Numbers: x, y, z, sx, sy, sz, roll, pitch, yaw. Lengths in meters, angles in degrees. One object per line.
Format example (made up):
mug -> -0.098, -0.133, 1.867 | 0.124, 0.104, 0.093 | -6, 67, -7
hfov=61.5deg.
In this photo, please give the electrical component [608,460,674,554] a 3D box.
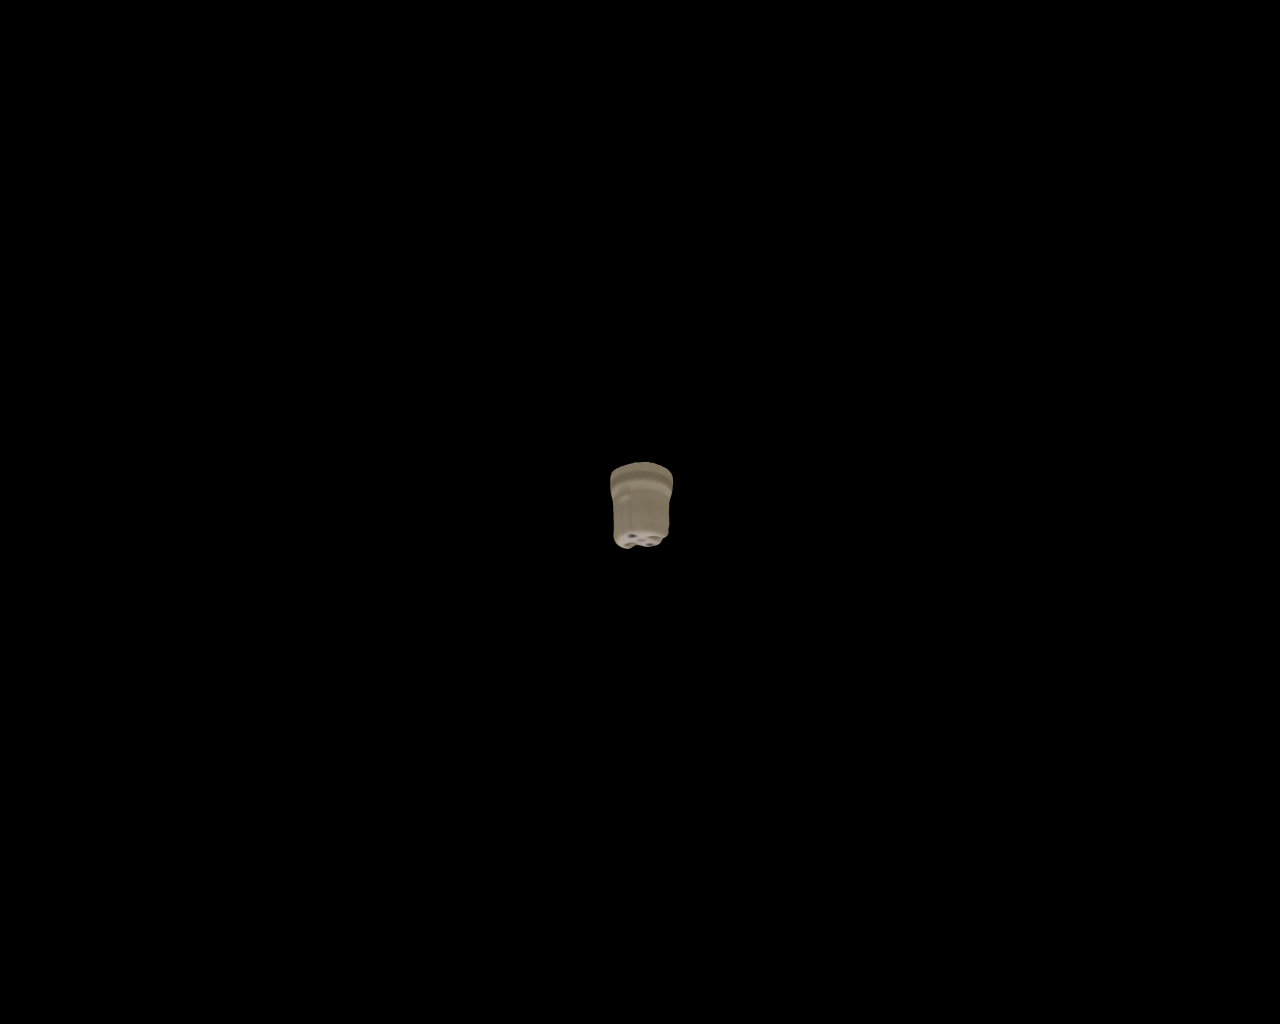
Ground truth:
electrical component -> 0.001, -0.003, 0.650 | 0.040, 0.046, 0.040 | 0, -27, 0
